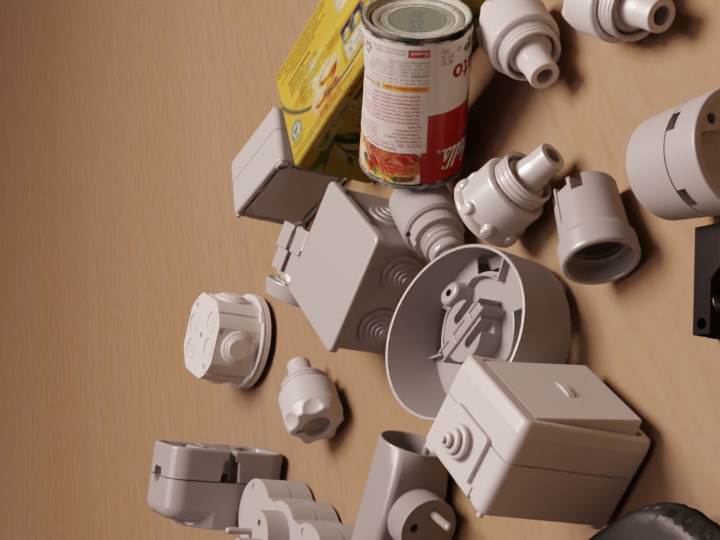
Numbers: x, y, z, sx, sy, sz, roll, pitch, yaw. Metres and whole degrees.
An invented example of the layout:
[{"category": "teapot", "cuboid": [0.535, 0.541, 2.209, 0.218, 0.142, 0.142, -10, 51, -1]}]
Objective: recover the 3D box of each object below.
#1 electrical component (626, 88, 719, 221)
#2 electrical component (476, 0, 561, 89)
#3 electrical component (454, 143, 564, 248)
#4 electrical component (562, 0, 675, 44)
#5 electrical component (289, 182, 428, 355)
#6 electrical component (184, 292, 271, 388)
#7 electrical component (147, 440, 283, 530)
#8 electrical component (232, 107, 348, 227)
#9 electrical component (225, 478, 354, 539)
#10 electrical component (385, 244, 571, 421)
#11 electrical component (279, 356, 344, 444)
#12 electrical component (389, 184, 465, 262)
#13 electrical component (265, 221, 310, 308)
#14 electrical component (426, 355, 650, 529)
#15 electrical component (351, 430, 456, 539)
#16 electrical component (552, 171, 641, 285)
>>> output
[{"category": "electrical component", "cuboid": [0.153, -0.050, 0.481, 0.047, 0.055, 0.055, -13, 70, 63]}, {"category": "electrical component", "cuboid": [0.095, -0.129, 0.618, 0.043, 0.043, 0.062, -57, 38, 34]}, {"category": "electrical component", "cuboid": [0.087, -0.046, 0.605, 0.062, 0.048, 0.048, -42, 46, 37]}, {"category": "electrical component", "cuboid": [0.135, -0.137, 0.551, 0.062, 0.043, 0.043, 45, 119, 54]}, {"category": "electrical component", "cuboid": [0.000, 0.000, 0.735, 0.099, 0.048, 0.099, -67, 32, 21]}, {"category": "electrical component", "cuboid": [-0.111, 0.058, 0.907, 0.080, 0.051, 0.080, -27, 58, 55]}, {"category": "electrical component", "cuboid": [-0.112, 0.166, 0.829, 0.054, 0.095, 0.059, -3, 79, 60]}, {"category": "electrical component", "cuboid": [-0.060, -0.078, 0.851, 0.096, 0.062, 0.061, -43, 45, 46]}, {"category": "electrical component", "cuboid": [-0.056, 0.186, 0.748, 0.138, 0.074, 0.052, 20, 99, 60]}, {"category": "electrical component", "cuboid": [0.066, 0.036, 0.593, 0.099, 0.064, 0.099, -26, 59, 55]}, {"category": "electrical component", "cuboid": [-0.038, 0.090, 0.778, 0.043, 0.043, 0.062, -59, 34, 32]}, {"category": "electrical component", "cuboid": [0.046, -0.026, 0.672, 0.040, 0.040, 0.078, -60, 34, 30]}, {"category": "electrical component", "cuboid": [-0.043, -0.002, 0.815, 0.066, 0.048, 0.055, 27, 97, 59]}, {"category": "electrical component", "cuboid": [0.082, 0.079, 0.520, 0.061, 0.096, 0.061, -66, 32, 18]}, {"category": "electrical component", "cuboid": [0.031, 0.145, 0.640, 0.079, 0.043, 0.077, 28, 105, 60]}, {"category": "electrical component", "cuboid": [0.119, -0.022, 0.548, 0.040, 0.040, 0.046, -47, 37, 43]}]
